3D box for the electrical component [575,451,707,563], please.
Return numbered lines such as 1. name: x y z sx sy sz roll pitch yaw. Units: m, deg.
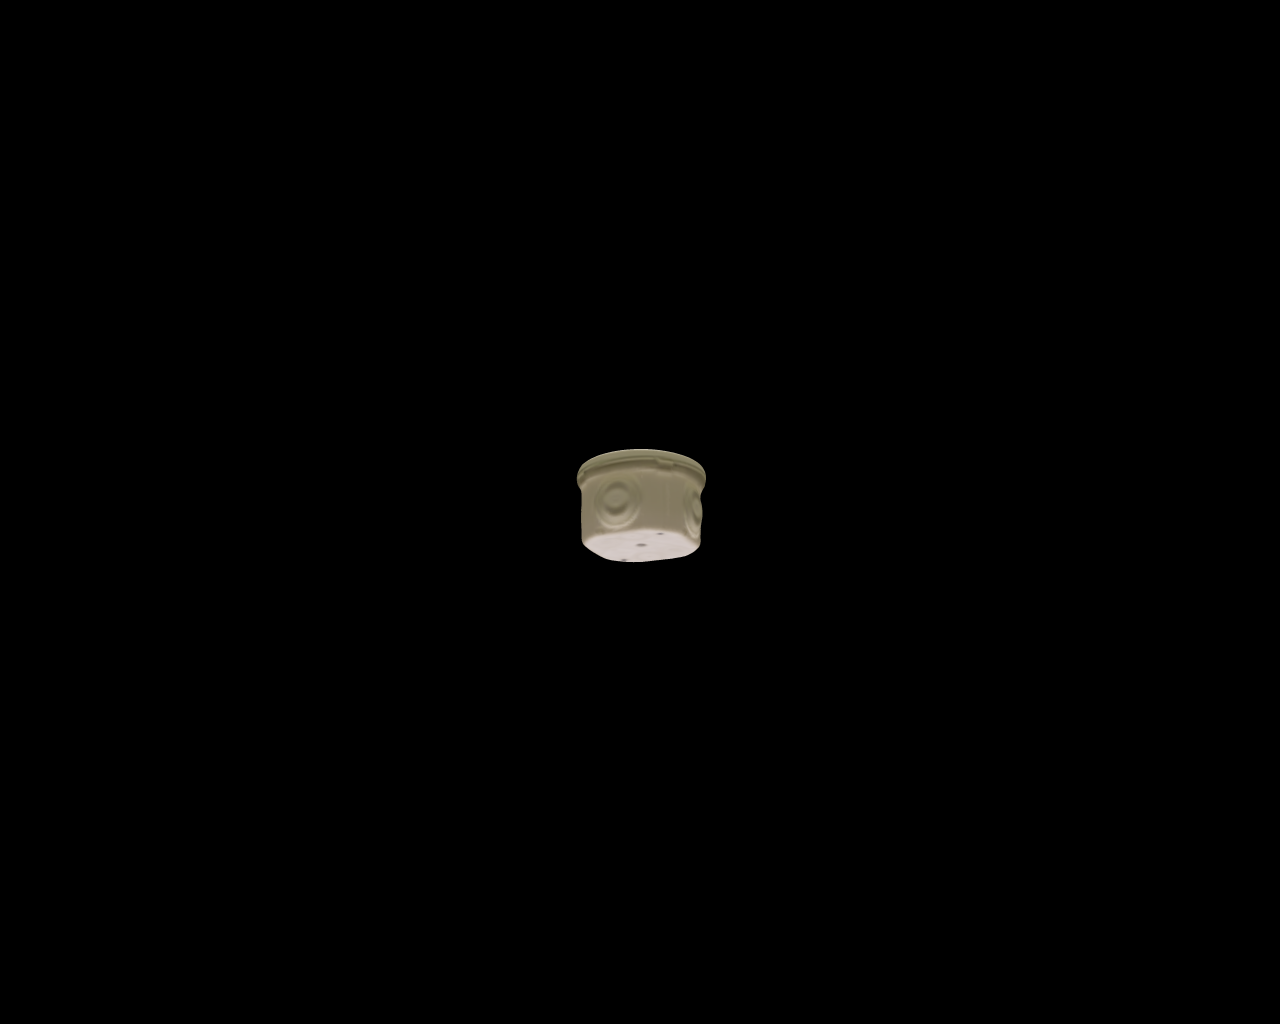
1. electrical component: 0.001 -0.003 0.650 0.080 0.051 0.080 0 -18 0
